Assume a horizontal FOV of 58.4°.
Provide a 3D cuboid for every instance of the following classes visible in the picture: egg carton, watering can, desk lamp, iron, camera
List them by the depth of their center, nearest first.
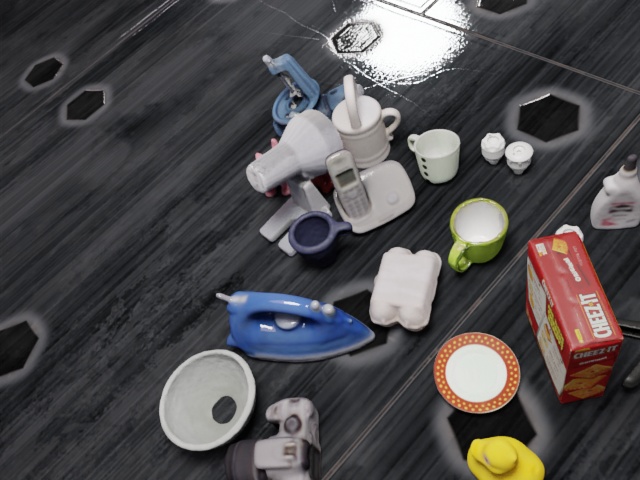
[{"bbox_3d":[-0.074,0.318,0.872,0.136,0.101,0.143,-9,55,13],"label":"camera"},{"bbox_3d":[-0.045,0.128,0.964,0.257,0.142,0.118,0,58,18],"label":"iron"},{"bbox_3d":[0.145,0.082,0.977,0.107,0.069,0.150,6,60,21],"label":"egg carton"},{"bbox_3d":[-0.044,-0.110,1.076,0.117,0.214,0.203,33,72,33],"label":"desk lamp"},{"bbox_3d":[0.067,-0.237,1.136,0.173,0.194,0.100,-25,53,1],"label":"watering can"}]

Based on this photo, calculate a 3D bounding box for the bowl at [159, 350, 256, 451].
[{"bbox_3d":[-0.175,0.273,0.951,0.167,0.075,0.167,-8,56,13],"label":"bowl"}]

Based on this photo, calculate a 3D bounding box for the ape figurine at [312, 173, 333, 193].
[{"bbox_3d":[0.011,-0.153,1.163,0.077,0.092,0.076,-14,54,9],"label":"ape figurine"}]

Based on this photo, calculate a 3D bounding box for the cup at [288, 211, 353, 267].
[{"bbox_3d":[0.010,0.004,1.057,0.117,0.095,0.091,-13,55,10],"label":"cup"}]

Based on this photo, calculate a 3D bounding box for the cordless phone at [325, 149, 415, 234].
[{"bbox_3d":[0.089,-0.108,1.050,0.147,0.185,0.094,-29,53,-2],"label":"cordless phone"}]

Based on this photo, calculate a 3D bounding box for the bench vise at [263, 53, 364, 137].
[{"bbox_3d":[-0.022,-0.319,1.204,0.207,0.220,0.121,-23,54,2],"label":"bench vise"}]

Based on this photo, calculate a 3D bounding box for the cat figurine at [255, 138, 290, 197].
[{"bbox_3d":[-0.096,-0.149,1.179,0.067,0.118,0.128,-2,57,17],"label":"cat figurine"}]

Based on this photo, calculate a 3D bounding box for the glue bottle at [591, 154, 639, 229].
[{"bbox_3d":[0.480,-0.077,0.910,0.078,0.173,0.037,-7,56,14],"label":"glue bottle"}]

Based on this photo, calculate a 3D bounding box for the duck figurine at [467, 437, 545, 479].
[{"bbox_3d":[0.253,0.303,0.786,0.104,0.086,0.077,12,62,25],"label":"duck figurine"}]
